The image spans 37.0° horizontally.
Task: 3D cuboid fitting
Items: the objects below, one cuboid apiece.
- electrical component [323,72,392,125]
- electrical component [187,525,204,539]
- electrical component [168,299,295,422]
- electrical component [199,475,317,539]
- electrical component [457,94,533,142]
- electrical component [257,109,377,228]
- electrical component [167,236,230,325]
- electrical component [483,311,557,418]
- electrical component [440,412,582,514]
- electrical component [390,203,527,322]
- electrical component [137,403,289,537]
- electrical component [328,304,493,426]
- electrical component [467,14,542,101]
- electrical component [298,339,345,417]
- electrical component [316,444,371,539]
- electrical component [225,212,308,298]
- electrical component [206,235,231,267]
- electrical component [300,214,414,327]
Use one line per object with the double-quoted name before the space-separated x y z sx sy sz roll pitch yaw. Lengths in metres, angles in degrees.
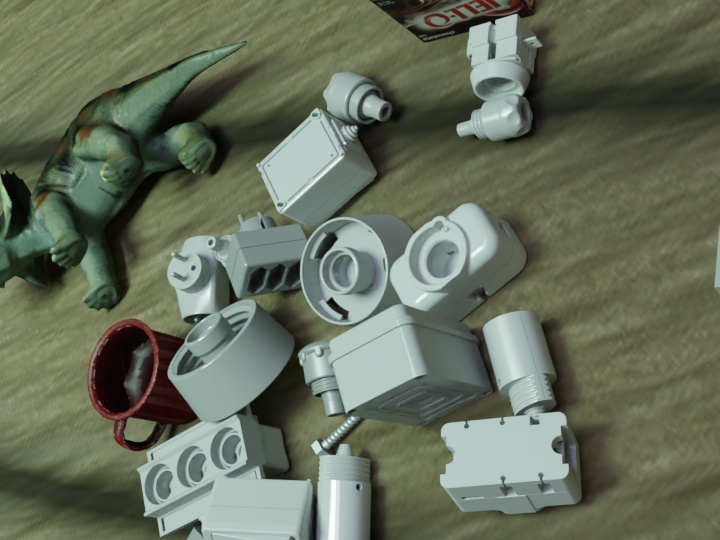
"electrical component" 0.001 -0.150 0.958 0.062 0.043 0.043 30 94 38
"electrical component" -0.113 0.266 0.906 0.089 0.050 0.055 34 97 39
"electrical component" -0.117 0.072 0.931 0.108 0.060 0.108 -34 20 15
"electrical component" -0.085 0.209 0.862 0.096 0.061 0.061 0 40 10
"electrical component" 0.107 -0.121 0.874 0.061 0.035 0.035 -12 69 36
"electrical component" -0.031 -0.092 0.952 0.096 0.061 0.061 -40 55 20
"electrical component" -0.153 0.006 1.002 0.044 0.079 0.077 -10 69 23
"electrical component" 0.122 0.076 0.793 0.043 0.043 0.081 -27 61 28
"electrical component" 0.108 0.139 0.765 0.089 0.055 0.050 -9 55 19
"electrical component" 0.074 -0.004 0.845 0.095 0.059 0.053 -41 55 20
"electrical component" -0.127 0.174 0.937 0.121 0.063 0.078 -31 59 26
"electrical component" 0.039 0.073 0.812 0.078 0.113 0.057 -30 63 26
"electrical component" 0.116 -0.170 0.877 0.066 0.048 0.055 -9 63 35
"electrical component" -0.024 0.091 0.900 0.048 0.048 0.062 -20 71 31
"electrical component" -0.013 0.180 0.861 0.043 0.043 0.081 -11 69 34
"electrical component" -0.087 -0.022 0.961 0.047 0.066 0.076 110 143 -48
"electrical component" -0.117 -0.017 0.992 0.035 0.061 0.035 -13 68 34
"electrical component" 0.000 0.000 0.913 0.099 0.064 0.099 -1 88 35
